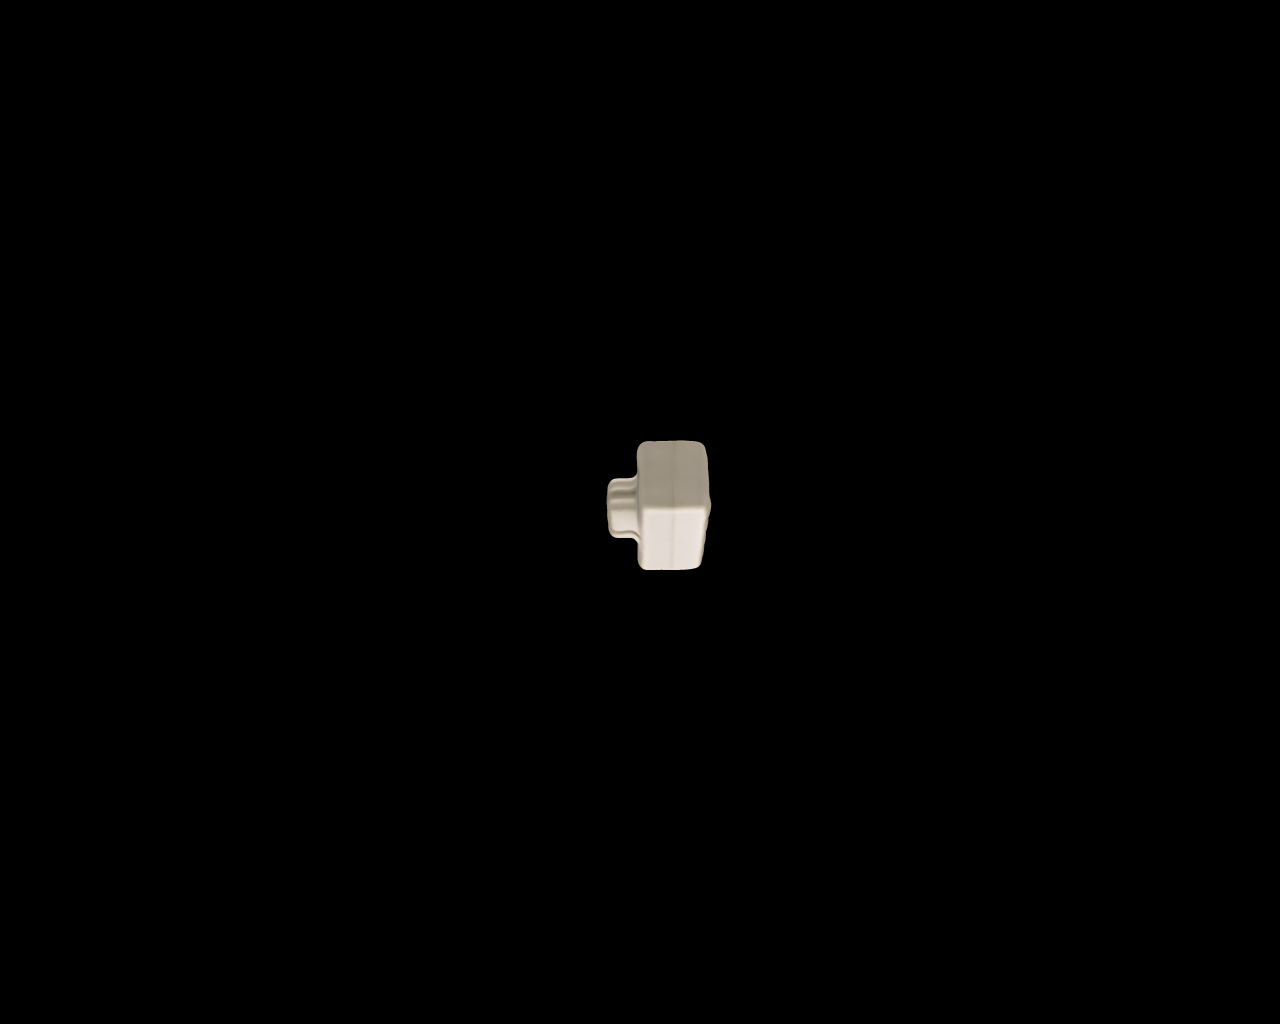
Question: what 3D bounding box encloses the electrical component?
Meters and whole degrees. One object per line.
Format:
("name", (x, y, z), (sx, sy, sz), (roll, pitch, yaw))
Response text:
("electrical component", (0.001, -0.003, 0.650), (0.076, 0.047, 0.083), (0, -28, 0))
